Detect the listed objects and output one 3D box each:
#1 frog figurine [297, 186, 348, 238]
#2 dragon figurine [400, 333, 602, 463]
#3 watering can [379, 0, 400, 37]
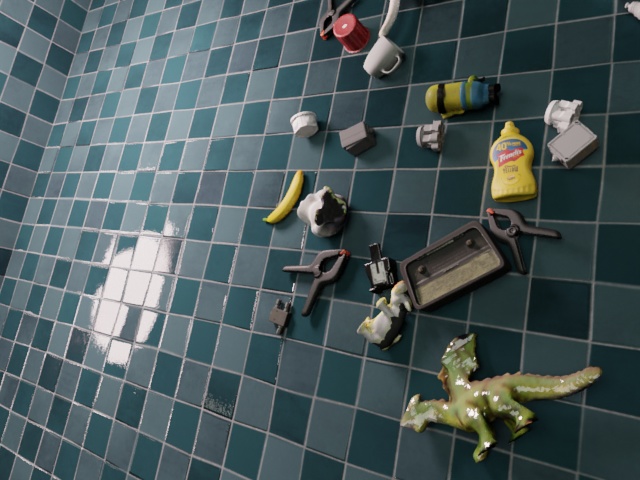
[{"bbox_3d":[0.004,-0.073,1.444,0.158,0.123,0.138,156,114,-66],"label":"frog figurine"},{"bbox_3d":[0.344,0.303,1.082,0.407,0.120,0.248,-41,49,14],"label":"dragon figurine"},{"bbox_3d":[0.258,-0.761,1.488,0.345,0.103,0.229,-41,56,14],"label":"watering can"}]
